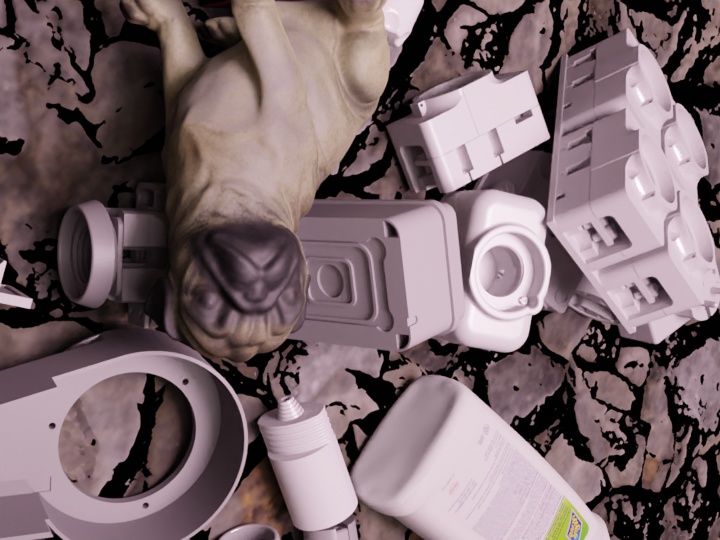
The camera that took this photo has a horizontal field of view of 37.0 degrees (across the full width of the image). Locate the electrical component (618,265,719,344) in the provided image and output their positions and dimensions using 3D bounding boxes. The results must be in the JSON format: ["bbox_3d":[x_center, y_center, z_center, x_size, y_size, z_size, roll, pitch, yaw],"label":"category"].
[{"bbox_3d":[0.247,0.017,0.817,0.083,0.076,0.047,-31,112,-26],"label":"electrical component"}]

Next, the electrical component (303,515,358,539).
[{"bbox_3d":[-0.017,0.184,0.690,0.040,0.040,0.046,-10,96,-32],"label":"electrical component"}]

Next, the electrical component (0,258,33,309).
[{"bbox_3d":[-0.213,0.018,0.539,0.081,0.042,0.063,15,89,-33],"label":"electrical component"}]

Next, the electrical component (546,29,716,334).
[{"bbox_3d":[0.183,-0.066,0.716,0.105,0.060,0.186,48,36,-28],"label":"electrical component"}]

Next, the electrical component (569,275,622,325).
[{"bbox_3d":[0.179,0.007,0.786,0.055,0.055,0.047,35,73,-31],"label":"electrical component"}]

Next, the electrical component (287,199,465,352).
[{"bbox_3d":[0.000,0.000,0.629,0.057,0.113,0.078,-21,108,-48],"label":"electrical component"}]

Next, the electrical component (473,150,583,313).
[{"bbox_3d":[0.119,-0.027,0.744,0.100,0.048,0.099,35,78,-31],"label":"electrical component"}]

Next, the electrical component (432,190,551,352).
[{"bbox_3d":[0.077,0.000,0.661,0.054,0.059,0.095,11,88,-24],"label":"electrical component"}]

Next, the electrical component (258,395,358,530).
[{"bbox_3d":[-0.034,0.115,0.667,0.043,0.043,0.081,-27,110,-27],"label":"electrical component"}]

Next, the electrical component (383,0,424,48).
[{"bbox_3d":[0.020,-0.173,0.664,0.043,0.043,0.062,30,78,-32],"label":"electrical component"}]

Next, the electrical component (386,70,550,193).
[{"bbox_3d":[0.069,-0.094,0.699,0.089,0.050,0.055,-29,107,-24],"label":"electrical component"}]

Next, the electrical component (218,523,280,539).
[{"bbox_3d":[-0.065,0.185,0.659,0.040,0.040,0.046,-21,112,-29],"label":"electrical component"}]

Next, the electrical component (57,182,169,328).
[{"bbox_3d":[-0.127,-0.008,0.582,0.057,0.058,0.078,-1,96,-36],"label":"electrical component"}]
